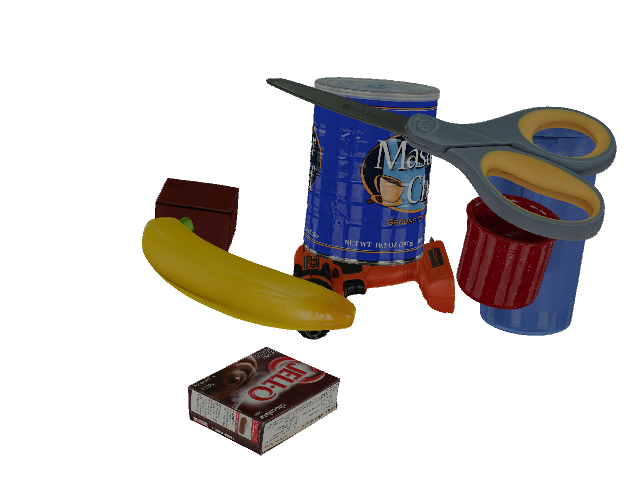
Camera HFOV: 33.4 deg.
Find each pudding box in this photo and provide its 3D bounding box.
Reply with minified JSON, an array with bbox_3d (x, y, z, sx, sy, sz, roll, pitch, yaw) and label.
[{"bbox_3d":[-0.051,0.143,0.969,0.090,0.039,0.113,18,27,34],"label":"pudding box"}]

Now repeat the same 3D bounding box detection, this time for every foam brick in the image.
[{"bbox_3d":[-0.125,-0.025,1.081,0.078,0.051,0.053,8,32,3],"label":"foam brick"}]

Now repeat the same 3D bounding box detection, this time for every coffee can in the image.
[{"bbox_3d":[0.041,-0.060,0.888,0.103,0.140,0.103,4,14,-1],"label":"coffee can"}]

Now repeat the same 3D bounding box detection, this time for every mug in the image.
[{"bbox_3d":[0.173,0.006,1.037,0.093,0.081,0.117,-6,35,-23],"label":"mug"}]

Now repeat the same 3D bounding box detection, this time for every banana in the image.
[{"bbox_3d":[-0.063,0.017,0.698,0.069,0.037,0.198,-20,32,-34],"label":"banana"}]

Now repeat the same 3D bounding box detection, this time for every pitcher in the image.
[{"bbox_3d":[0.246,-0.016,1.231,0.149,0.243,0.145,-6,16,-31],"label":"pitcher"}]

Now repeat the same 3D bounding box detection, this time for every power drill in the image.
[{"bbox_3d":[0.058,0.053,1.235,0.187,0.057,0.184,-2,28,0],"label":"power drill"}]

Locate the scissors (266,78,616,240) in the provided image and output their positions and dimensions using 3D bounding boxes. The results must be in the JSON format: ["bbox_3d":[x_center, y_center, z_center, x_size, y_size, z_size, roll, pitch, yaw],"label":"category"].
[{"bbox_3d":[0.075,-0.067,0.592,0.202,0.016,0.096,34,57,24],"label":"scissors"}]
